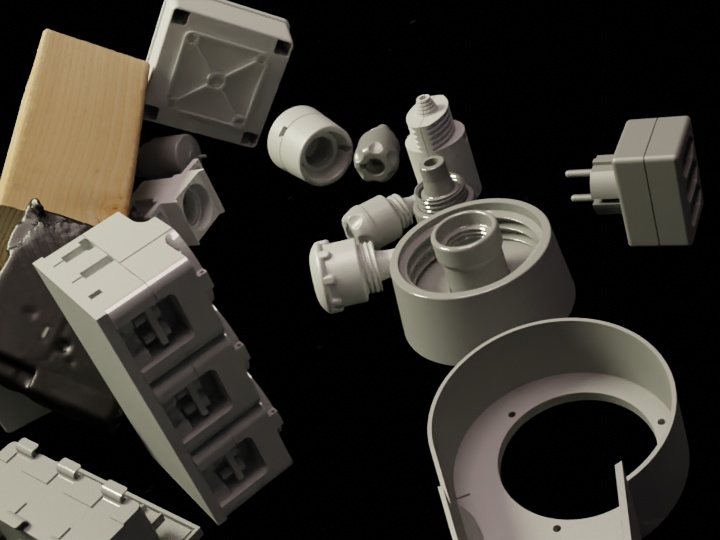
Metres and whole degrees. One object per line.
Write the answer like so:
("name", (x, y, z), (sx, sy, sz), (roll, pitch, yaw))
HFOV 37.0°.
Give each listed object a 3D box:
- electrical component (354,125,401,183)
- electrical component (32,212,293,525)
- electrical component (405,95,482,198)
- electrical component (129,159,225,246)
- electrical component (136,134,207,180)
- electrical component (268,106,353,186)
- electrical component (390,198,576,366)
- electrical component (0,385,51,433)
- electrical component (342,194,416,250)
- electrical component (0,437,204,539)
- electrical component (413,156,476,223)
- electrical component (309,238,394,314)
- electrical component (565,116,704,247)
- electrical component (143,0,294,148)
("electrical component", (0.015, -0.095, 0.837), (0.035, 0.035, 0.061), (-11, 32, 15))
("electrical component", (-0.101, 0.050, 0.585), (0.062, 0.150, 0.089), (-36, 36, -20))
("electrical component", (0.055, -0.086, 0.759), (0.043, 0.081, 0.043), (-15, 33, 10))
("electrical component", (-0.151, -0.048, 0.855), (0.064, 0.042, 0.081), (-4, 36, 30))
("electrical component", (-0.175, -0.095, 0.937), (0.078, 0.040, 0.040), (-4, 37, 25))
("electrical component", (-0.038, -0.097, 0.853), (0.055, 0.055, 0.047), (-33, 38, -17))
("electrical component", (0.070, -0.001, 0.646), (0.108, 0.060, 0.108), (-15, 33, 10))
("electrical component", (-0.220, 0.055, 0.737), (0.100, 0.048, 0.099), (-28, 34, -11))
("electrical component", (0.020, -0.037, 0.751), (0.061, 0.035, 0.035), (-28, 33, -14))
("electrical component", (-0.154, 0.138, 0.568), (0.121, 0.063, 0.078), (12, 46, 40))
("electrical component", (0.056, -0.046, 0.718), (0.048, 0.062, 0.048), (-15, 33, 10))
("electrical component", (0.000, 0.000, 0.701), (0.062, 0.048, 0.048), (-13, 33, 1))
("electrical component", (0.166, -0.053, 0.664), (0.077, 0.065, 0.047), (0, 38, 29))
("electrical component", (-0.126, -0.173, 0.926), (0.109, 0.108, 0.056), (13, 30, -20))
